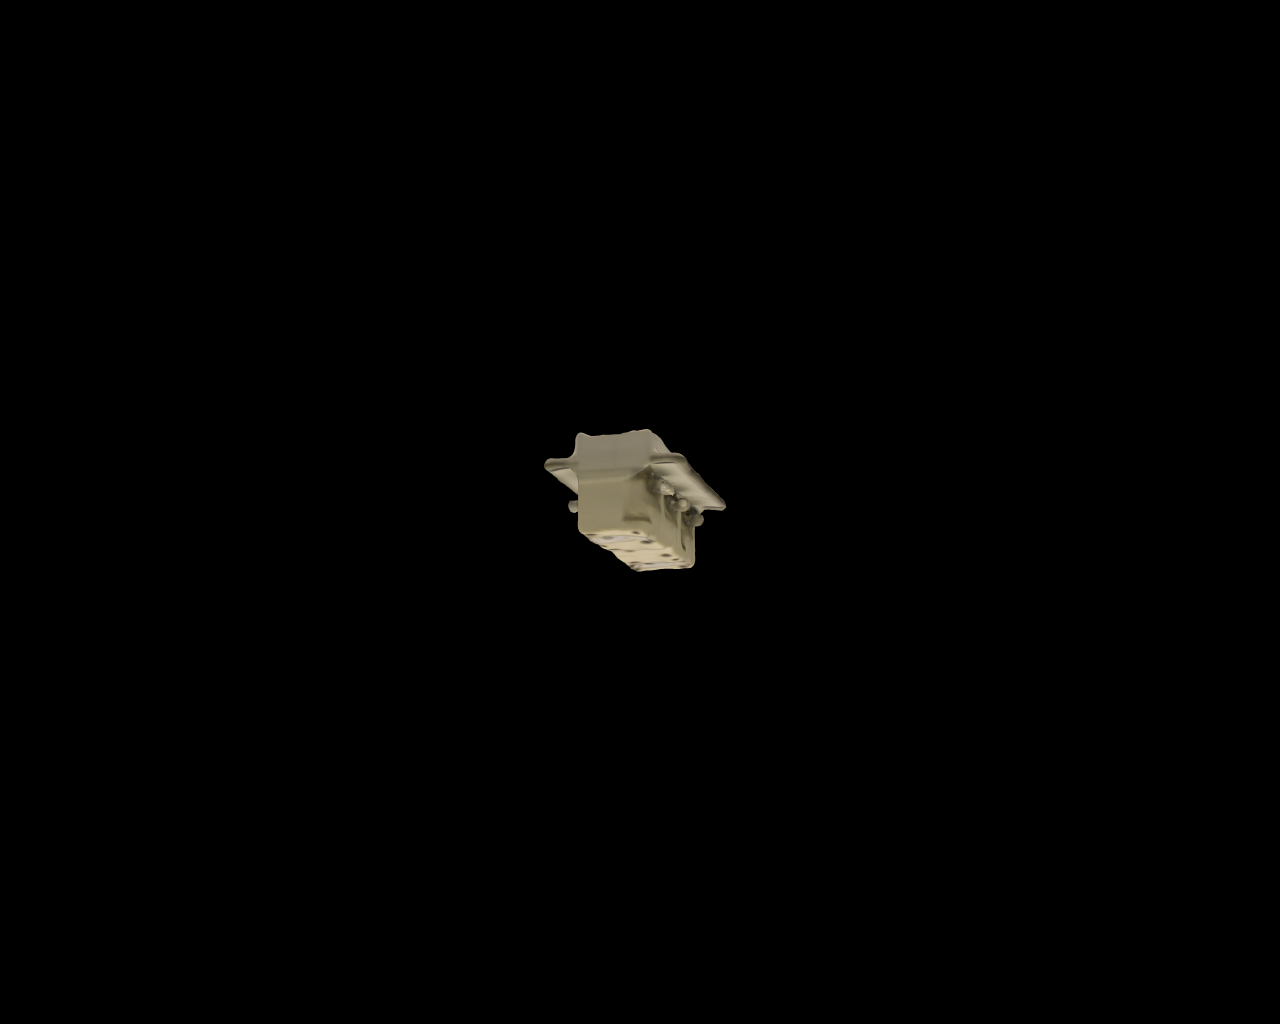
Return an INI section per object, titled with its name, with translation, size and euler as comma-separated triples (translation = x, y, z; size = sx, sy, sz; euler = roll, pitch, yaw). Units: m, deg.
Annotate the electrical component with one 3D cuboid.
[electrical component]
translation = 0.001, -0.003, 0.650
size = 0.079, 0.063, 0.121
euler = -4, -14, 15
